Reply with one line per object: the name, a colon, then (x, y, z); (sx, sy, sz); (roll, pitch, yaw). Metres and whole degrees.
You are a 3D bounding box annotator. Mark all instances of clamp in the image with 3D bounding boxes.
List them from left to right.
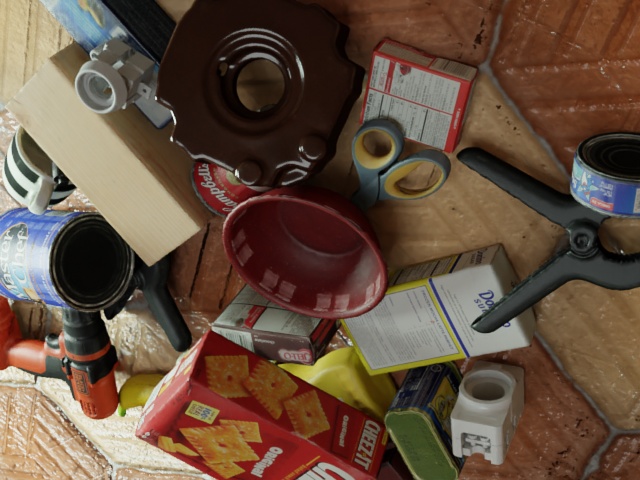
clamp: (-0.185, 0.044, 1.151); (0.120, 0.039, 0.171); (23, 131, 18)
clamp: (0.214, -0.012, 0.895); (0.210, 0.036, 0.164); (-10, 102, 19)

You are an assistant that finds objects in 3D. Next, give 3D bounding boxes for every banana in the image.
banana: (-0.164, 0.188, 1.246); (0.198, 0.037, 0.069); (4, 142, 27)

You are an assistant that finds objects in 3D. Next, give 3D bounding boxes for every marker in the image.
marker: (-0.263, -0.108, 1.056); (0.020, 0.020, 0.121); (-37, 60, 39)

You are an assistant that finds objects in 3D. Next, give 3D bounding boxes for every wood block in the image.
wood block: (-0.187, -0.090, 1.031); (0.091, 0.090, 0.206); (-33, 102, 39)

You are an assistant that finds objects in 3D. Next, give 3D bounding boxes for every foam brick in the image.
foam brick: (0.082, 0.231, 1.119); (0.053, 0.078, 0.051); (-30, 106, 40)

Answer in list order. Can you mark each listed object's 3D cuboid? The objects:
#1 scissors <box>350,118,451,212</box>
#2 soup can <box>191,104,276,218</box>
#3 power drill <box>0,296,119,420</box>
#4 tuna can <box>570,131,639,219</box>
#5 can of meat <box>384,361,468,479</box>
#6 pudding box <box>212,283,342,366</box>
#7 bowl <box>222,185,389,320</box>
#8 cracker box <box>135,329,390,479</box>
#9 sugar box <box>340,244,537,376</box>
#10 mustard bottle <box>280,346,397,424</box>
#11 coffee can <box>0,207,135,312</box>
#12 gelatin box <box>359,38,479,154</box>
scissors: (0.031, -0.052, 0.972); (0.202, 0.016, 0.096); (-20, 120, 45)
soup can: (-0.063, -0.073, 0.992); (0.102, 0.068, 0.068); (-33, 103, 38)
power drill: (-0.324, 0.114, 1.250); (0.188, 0.057, 0.184); (16, 127, 26)
tuna can: (0.241, -0.052, 0.836); (0.086, 0.086, 0.034); (12, 125, 20)
can of meat: (0.114, 0.181, 1.063); (0.058, 0.083, 0.102); (-15, 114, 34)
pudding box: (-0.039, 0.081, 1.070); (0.114, 0.089, 0.039); (7, 123, 24)
bowl: (-0.007, 0.001, 0.990); (0.162, 0.055, 0.162); (14, 139, 13)
cracker box: (-0.062, 0.197, 1.083); (0.213, 0.072, 0.164); (31, 140, -11)
sugar box: (0.108, 0.069, 1.016); (0.176, 0.048, 0.093); (-16, 112, 31)
mustard bottle: (-0.014, 0.173, 1.140); (0.192, 0.058, 0.096); (-18, 120, 35)
coffee can: (-0.277, 0.018, 1.120); (0.141, 0.102, 0.103); (4, 125, 44)
gelatin box: (0.083, -0.122, 0.907); (0.089, 0.030, 0.073); (20, 130, 13)
